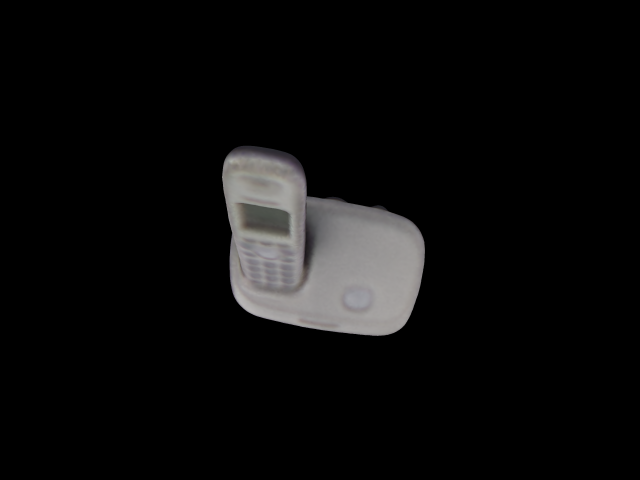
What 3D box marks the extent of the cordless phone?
[{"bbox_3d":[0.004,0.001,0.400,0.147,0.185,0.094,7,70,3],"label":"cordless phone"}]
